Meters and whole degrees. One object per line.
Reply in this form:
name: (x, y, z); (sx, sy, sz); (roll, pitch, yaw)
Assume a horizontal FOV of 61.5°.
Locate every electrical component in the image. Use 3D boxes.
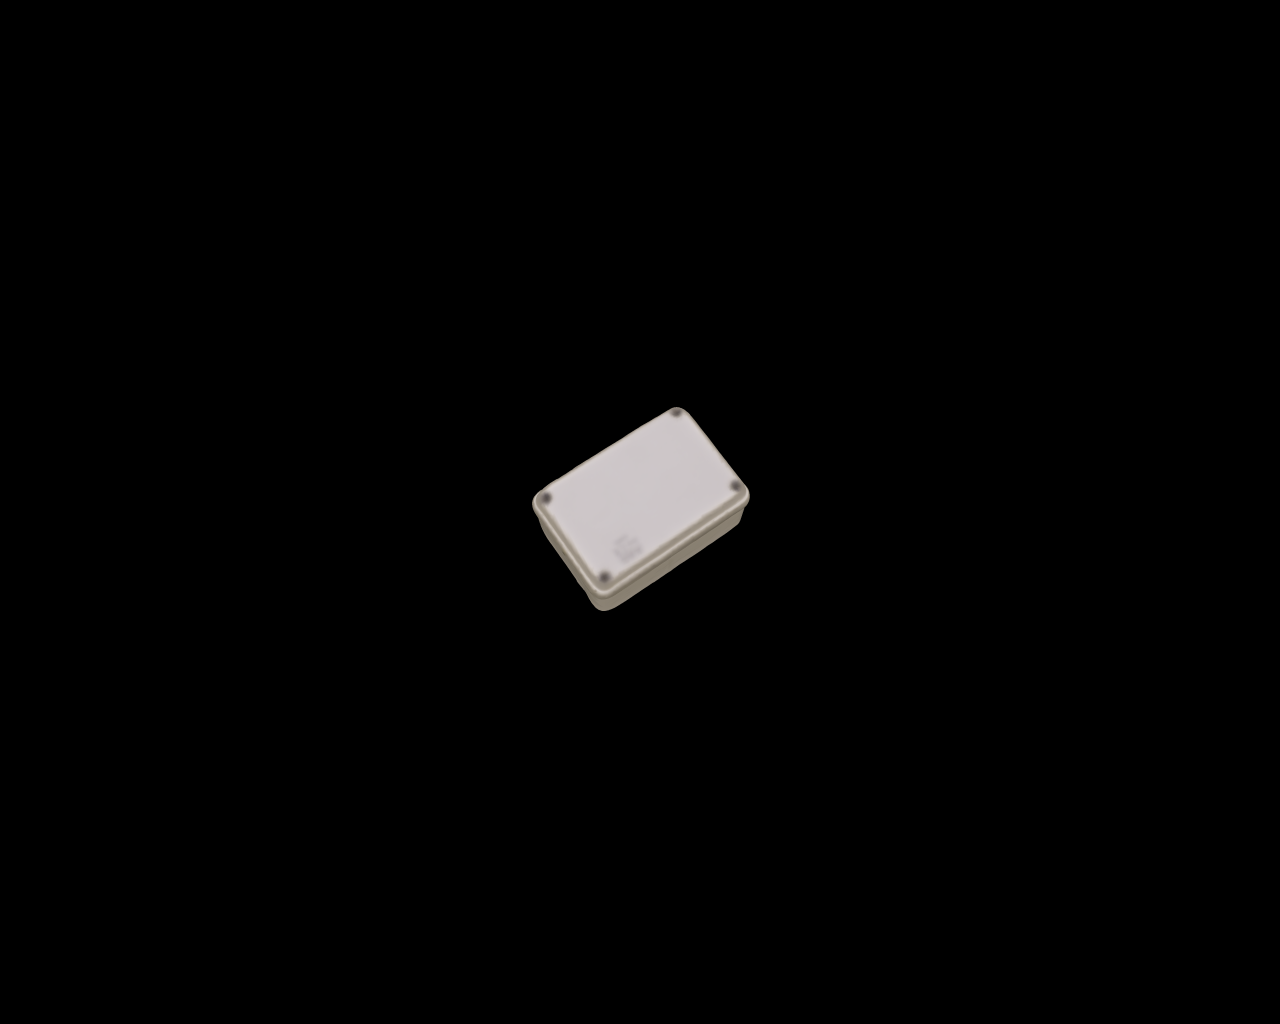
electrical component: (0.001, -0.003, 0.650); (0.113, 0.078, 0.057); (-33, -16, -11)
